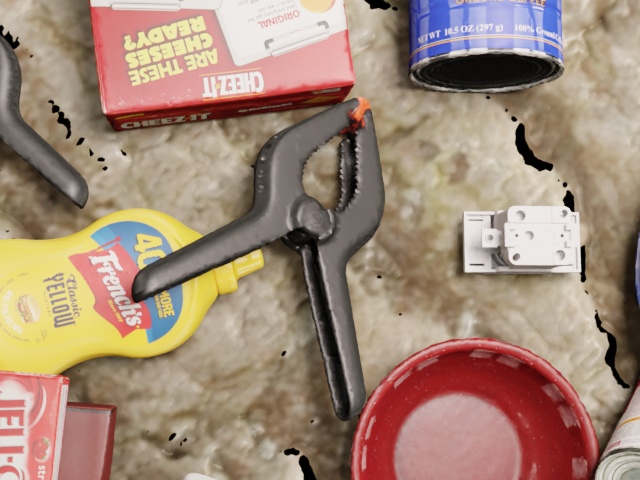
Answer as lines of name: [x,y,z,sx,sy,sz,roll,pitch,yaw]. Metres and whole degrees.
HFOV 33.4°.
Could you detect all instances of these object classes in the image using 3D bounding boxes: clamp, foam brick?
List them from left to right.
clamp: [-0.219,-0.081,0.699,0.120,0.039,0.171,-8,85,-8]
foam brick: [-0.170,0.128,0.675,0.078,0.053,0.051,5,83,-4]
clamp: [-0.005,0.001,0.687,0.164,0.036,0.209,39,60,-15]

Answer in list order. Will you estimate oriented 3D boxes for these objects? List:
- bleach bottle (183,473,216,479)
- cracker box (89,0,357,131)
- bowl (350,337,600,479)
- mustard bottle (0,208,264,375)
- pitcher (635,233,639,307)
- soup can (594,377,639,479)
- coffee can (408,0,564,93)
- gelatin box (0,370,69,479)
bleach bottle: [-0.079,0.281,0.660,0.102,0.068,0.251,22,84,-17]
cracker box: [-0.074,-0.190,0.710,0.164,0.072,0.214,-8,86,-6]
bowl: [0.096,0.145,0.699,0.162,0.055,0.162,1,84,-6]
mustard bottle: [-0.131,0.031,0.687,0.191,0.058,0.096,-14,87,-8]
pitcher: [0.338,0.014,0.692,0.242,0.145,0.149,10,77,-13]
soup can: [0.224,0.130,0.683,0.068,0.069,0.102,45,44,0]
coffee can: [0.109,-0.178,0.711,0.102,0.103,0.140,1,84,-6]
gelatin box: [-0.191,0.121,0.631,0.073,0.030,0.089,6,83,-5]
